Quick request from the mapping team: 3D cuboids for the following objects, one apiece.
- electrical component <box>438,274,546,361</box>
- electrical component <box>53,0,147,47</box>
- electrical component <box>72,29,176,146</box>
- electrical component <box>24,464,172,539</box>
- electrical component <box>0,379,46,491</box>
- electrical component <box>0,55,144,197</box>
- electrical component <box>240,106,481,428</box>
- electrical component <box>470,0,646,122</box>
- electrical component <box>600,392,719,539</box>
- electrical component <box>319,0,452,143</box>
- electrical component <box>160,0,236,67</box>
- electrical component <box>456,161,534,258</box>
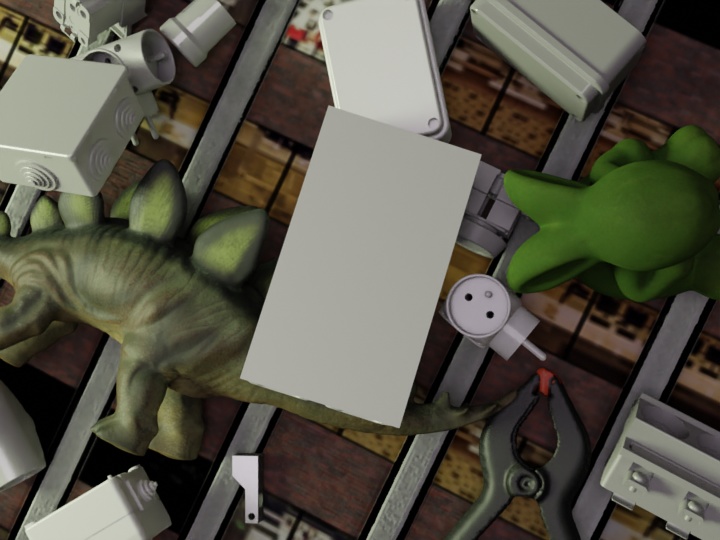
[{"bbox_3d":[0.099,0.037,0.754,0.079,0.077,0.044,40,95,9],"label":"electrical component"},{"bbox_3d":[-0.197,-0.206,0.813,0.042,0.081,0.064,44,60,10],"label":"electrical component"},{"bbox_3d":[-0.179,-0.135,0.824,0.077,0.044,0.079,-14,106,23],"label":"electrical component"},{"bbox_3d":[-0.188,0.192,0.806,0.096,0.062,0.061,-31,83,7],"label":"electrical component"},{"bbox_3d":[-0.296,0.138,0.836,0.079,0.044,0.077,-31,83,7],"label":"electrical component"},{"bbox_3d":[-0.213,-0.103,0.768,0.100,0.048,0.099,10,57,19],"label":"electrical component"},{"bbox_3d":[0.000,0.000,0.719,0.105,0.060,0.186,18,82,-2],"label":"electrical component"},{"bbox_3d":[0.136,-0.164,0.755,0.113,0.078,0.057,41,92,9],"label":"electrical component"},{"bbox_3d":[0.232,0.145,0.732,0.121,0.079,0.063,27,114,10],"label":"electrical component"},{"bbox_3d":[0.019,-0.141,0.785,0.078,0.057,0.113,-12,86,9],"label":"electrical component"},{"bbox_3d":[-0.123,-0.185,0.822,0.046,0.040,0.040,-43,81,0],"label":"electrical component"},{"bbox_3d":[0.091,-0.042,0.775,0.066,0.048,0.055,27,85,10],"label":"electrical component"}]
